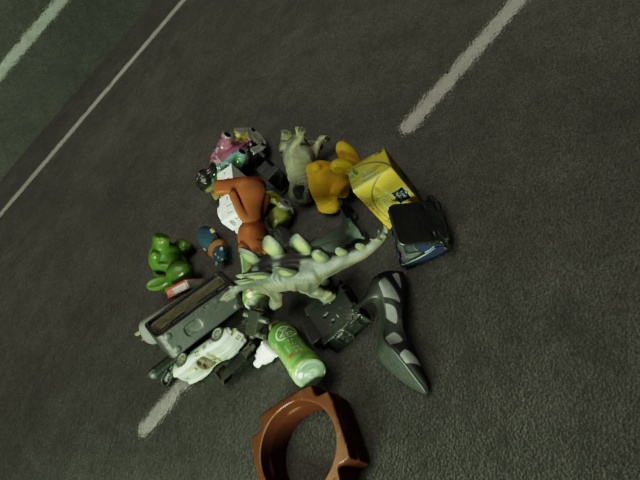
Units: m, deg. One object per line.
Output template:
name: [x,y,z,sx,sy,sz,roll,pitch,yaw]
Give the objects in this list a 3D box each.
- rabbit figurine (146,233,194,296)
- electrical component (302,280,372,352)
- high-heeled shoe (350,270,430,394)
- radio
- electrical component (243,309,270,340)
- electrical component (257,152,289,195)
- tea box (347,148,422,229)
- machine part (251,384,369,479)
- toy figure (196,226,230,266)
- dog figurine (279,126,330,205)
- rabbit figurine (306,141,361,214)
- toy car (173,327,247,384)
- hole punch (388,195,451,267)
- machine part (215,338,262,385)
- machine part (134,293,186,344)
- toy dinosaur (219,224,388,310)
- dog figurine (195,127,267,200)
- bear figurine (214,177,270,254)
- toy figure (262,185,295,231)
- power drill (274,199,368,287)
rabbit figurine: [-0.420,0.077,1.499,0.170,0.121,0.159,35,93,47]
electrical component: [0.029,0.168,1.143,0.134,0.058,0.115,-42,44,7]
high-heeled shoe: [0.169,0.170,1.048,0.145,0.086,0.249,-28,61,-21]
radio: [-0.301,0.178,1.306,0.229,0.073,0.131,-38,24,-17]
electrical component: [-0.147,0.190,1.213,0.094,0.021,0.063,9,86,48]
electrical component: [-0.132,-0.182,1.446,0.048,0.119,0.075,-49,48,1]
tea box: [0.144,-0.106,1.150,0.098,0.169,0.068,-31,47,21]
machine part: [-0.021,0.397,1.015,0.201,0.087,0.201,-34,48,13]
toy figure: [-0.291,0.014,1.485,0.058,0.064,0.155,-23,43,-27]
dog figurine: [-0.063,-0.186,1.422,0.172,0.121,0.190,179,104,-72]
rabbit figurine: [0.063,-0.156,1.277,0.173,0.162,0.122,1,50,18]
toy car: [-0.264,0.274,1.287,0.202,0.073,0.056,-36,43,14]
hole punch: [0.204,-0.013,1.118,0.116,0.092,0.142,-8,50,-2]
machine part: [-0.184,0.273,1.235,0.139,0.039,0.084,-46,4,14]
machine part: [-0.394,0.208,1.427,0.243,0.079,0.079,-30,48,17]
toy dinosaur: [-0.042,0.058,1.086,0.472,0.198,0.105,-20,61,30]
dog figurine: [-0.272,-0.220,1.588,0.108,0.191,0.219,49,127,9]
bear figurine: [-0.180,-0.056,1.327,0.132,0.120,0.195,-1,93,48]
toy figure: [-0.137,-0.093,1.420,0.180,0.082,0.089,38,115,37]
power drill: [-0.003,-0.004,1.261,0.207,0.085,0.232,-35,49,9]
